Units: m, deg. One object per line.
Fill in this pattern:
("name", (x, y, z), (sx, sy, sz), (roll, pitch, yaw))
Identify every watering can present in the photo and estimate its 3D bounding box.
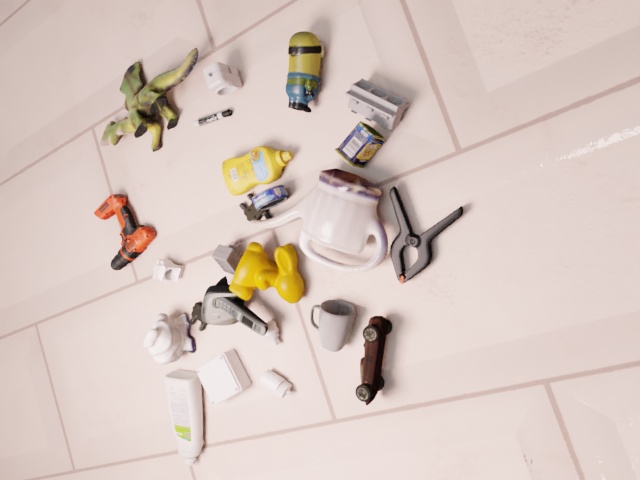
("watering can", (0.004, -0.060, 1.187), (0.349, 0.222, 0.104), (22, 11, 19))

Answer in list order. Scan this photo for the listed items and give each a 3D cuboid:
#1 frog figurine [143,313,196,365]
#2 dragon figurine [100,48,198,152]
("frog figurine", (-0.425, 0.269, 1.386), (0.123, 0.137, 0.160), (8, 7, 27))
("dragon figurine", (-0.487, -0.405, 1.425), (0.246, 0.405, 0.122), (47, 20, 25))
